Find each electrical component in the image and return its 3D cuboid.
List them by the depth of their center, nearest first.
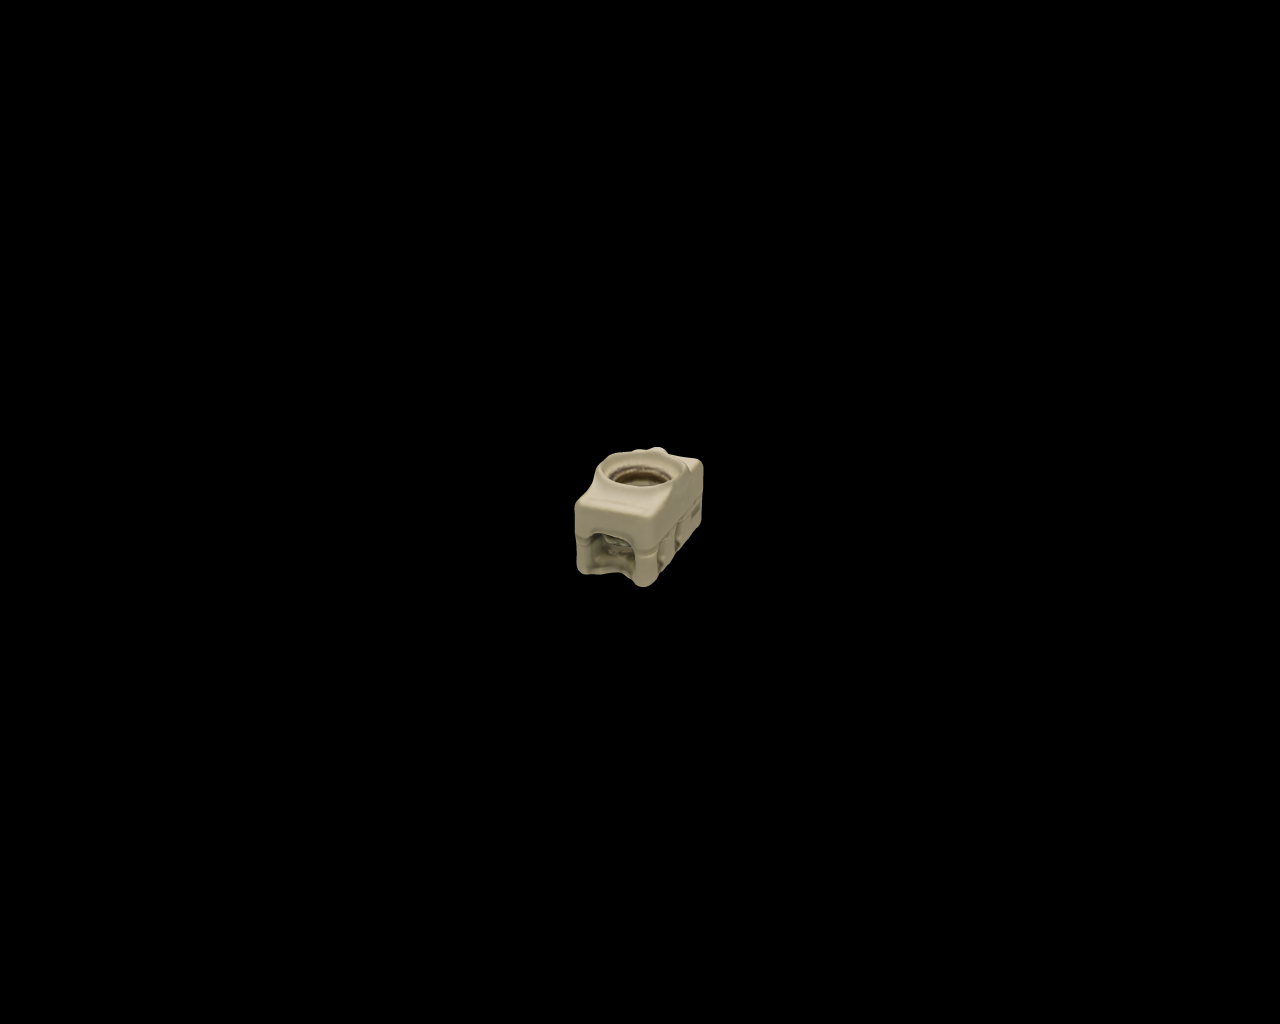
[{"bbox_3d":[0.001,-0.003,0.650,0.050,0.055,0.090,11,29,21],"label":"electrical component"}]
